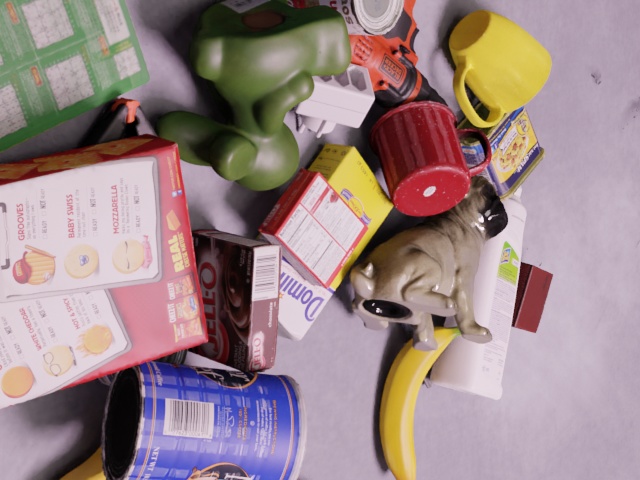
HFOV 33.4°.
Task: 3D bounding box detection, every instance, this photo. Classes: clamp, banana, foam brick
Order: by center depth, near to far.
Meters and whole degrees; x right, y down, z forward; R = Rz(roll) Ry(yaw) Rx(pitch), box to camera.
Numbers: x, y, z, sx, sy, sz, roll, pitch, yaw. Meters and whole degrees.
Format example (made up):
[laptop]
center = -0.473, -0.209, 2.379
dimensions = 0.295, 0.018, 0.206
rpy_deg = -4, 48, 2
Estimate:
[clamp]
center = -0.170, -0.027, 0.865
dimensions = 0.120, 0.039, 0.171
rpy_deg = -15, 106, -39
[banana]
center = 0.101, 0.174, 1.166
dimensions = 0.037, 0.069, 0.198
rpy_deg = -31, 141, -77
[foam brick]
center = 0.237, 0.067, 1.283
dimensions = 0.052, 0.051, 0.078
rpy_deg = 21, 85, -46

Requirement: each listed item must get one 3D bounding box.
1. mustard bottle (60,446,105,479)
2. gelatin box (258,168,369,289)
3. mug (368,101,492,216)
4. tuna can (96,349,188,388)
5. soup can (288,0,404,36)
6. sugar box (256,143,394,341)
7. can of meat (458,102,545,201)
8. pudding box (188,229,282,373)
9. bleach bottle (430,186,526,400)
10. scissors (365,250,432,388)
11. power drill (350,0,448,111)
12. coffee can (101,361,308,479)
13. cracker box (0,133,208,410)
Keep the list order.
[mustard bottle]
center = -0.148, 0.193, 0.924
dimensions = 0.191, 0.058, 0.096
rpy_deg = -48, 120, -27
[gelatin box]
center = -0.006, -0.010, 0.976
dimensions = 0.089, 0.030, 0.073
rpy_deg = 46, 70, -35
[mug]
center = 0.114, -0.080, 1.063
dimensions = 0.117, 0.081, 0.093
rpy_deg = -10, 146, -3
[tuna can]
center = -0.155, 0.090, 0.910
dimensions = 0.085, 0.034, 0.086
rpy_deg = -12, 107, -42
[soup can]
center = 0.017, -0.219, 0.958
dimensions = 0.068, 0.102, 0.068
rpy_deg = -13, 109, -42
[sugar box]
center = -0.006, 0.001, 1.029
dimensions = 0.176, 0.048, 0.093
rpy_deg = -57, 132, -21
[can of meat]
center = 0.199, -0.106, 1.200
dimensions = 0.102, 0.058, 0.084
rpy_deg = -47, 127, -27
[pudding box]
center = -0.078, 0.052, 0.938
dimensions = 0.039, 0.090, 0.113
rpy_deg = -3, 101, -46
[bleach bottle]
center = 0.194, 0.052, 1.229
dimensions = 0.102, 0.068, 0.251
rpy_deg = 26, 76, -58
[scissors]
center = 0.105, 0.070, 1.177
dimensions = 0.096, 0.016, 0.201
rpy_deg = -53, 131, -22
[power drill]
center = 0.096, -0.220, 1.070
dimensions = 0.184, 0.057, 0.187
rpy_deg = 31, 78, -44
[coffee can]
center = -0.095, 0.153, 0.863
dimensions = 0.140, 0.103, 0.103
rpy_deg = 10, 93, -25
[cracker box]
center = -0.201, 0.023, 0.793
dimensions = 0.213, 0.072, 0.164
rpy_deg = -16, 110, -27
